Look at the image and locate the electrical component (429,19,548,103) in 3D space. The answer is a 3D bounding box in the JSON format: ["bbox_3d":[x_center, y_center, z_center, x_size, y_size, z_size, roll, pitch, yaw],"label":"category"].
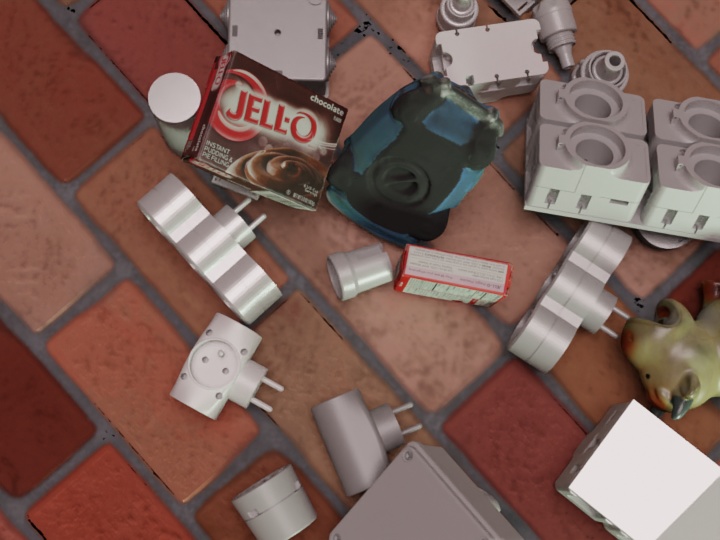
[{"bbox_3d":[0.109,-0.176,0.925,0.089,0.055,0.050,-9,81,-5],"label":"electrical component"}]

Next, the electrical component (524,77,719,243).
[{"bbox_3d":[0.236,-0.093,0.894,0.186,0.060,0.105,10,51,-1],"label":"electrical component"}]

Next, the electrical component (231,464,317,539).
[{"bbox_3d":[-0.067,0.189,0.855,0.055,0.055,0.047,-31,87,-8],"label":"electrical component"}]

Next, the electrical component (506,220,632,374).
[{"bbox_3d":[0.189,0.028,0.896,0.074,0.052,0.138,33,80,2],"label":"electrical component"}]

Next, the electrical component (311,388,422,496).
[{"bbox_3d":[0.011,0.133,0.874,0.079,0.043,0.077,-22,82,-7],"label":"electrical component"}]

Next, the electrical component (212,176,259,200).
[{"bbox_3d":[-0.091,-0.105,0.898,0.042,0.064,0.081,20,80,1],"label":"electrical component"}]

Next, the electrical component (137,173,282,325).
[{"bbox_3d":[-0.112,-0.029,0.890,0.074,0.052,0.138,-42,85,-9],"label":"electrical component"}]

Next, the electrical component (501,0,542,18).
[{"bbox_3d":[0.128,-0.294,0.943,0.079,0.063,0.121,-42,85,-9],"label":"electrical component"}]

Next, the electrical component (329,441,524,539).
[{"bbox_3d":[0.049,0.207,0.822,0.108,0.056,0.108,-51,58,12],"label":"electrical component"}]

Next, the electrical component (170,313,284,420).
[{"bbox_3d":[-0.101,0.087,0.874,0.079,0.044,0.077,29,80,2],"label":"electrical component"}]

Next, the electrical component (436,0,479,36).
[{"bbox_3d":[0.086,-0.225,0.929,0.035,0.061,0.035,1,80,-4],"label":"electrical component"}]

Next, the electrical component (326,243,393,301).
[{"bbox_3d":[0.000,0.000,0.898,0.046,0.040,0.040,-18,82,-12],"label":"electrical component"}]

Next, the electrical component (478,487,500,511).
[{"bbox_3d":[0.081,0.203,0.866,0.048,0.048,0.062,27,87,2],"label":"electrical component"}]

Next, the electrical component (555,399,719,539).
[{"bbox_3d":[0.246,0.187,0.868,0.150,0.061,0.089,38,81,4],"label":"electrical component"}]

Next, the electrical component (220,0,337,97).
[{"bbox_3d":[-0.070,-0.195,0.922,0.100,0.048,0.099,1,80,-3],"label":"electrical component"}]

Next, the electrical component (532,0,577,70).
[{"bbox_3d":[0.175,-0.206,0.945,0.035,0.035,0.061,-15,84,-6],"label":"electrical component"}]

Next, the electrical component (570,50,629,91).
[{"bbox_3d":[0.211,-0.169,0.926,0.048,0.062,0.048,1,80,-3],"label":"electrical component"}]
